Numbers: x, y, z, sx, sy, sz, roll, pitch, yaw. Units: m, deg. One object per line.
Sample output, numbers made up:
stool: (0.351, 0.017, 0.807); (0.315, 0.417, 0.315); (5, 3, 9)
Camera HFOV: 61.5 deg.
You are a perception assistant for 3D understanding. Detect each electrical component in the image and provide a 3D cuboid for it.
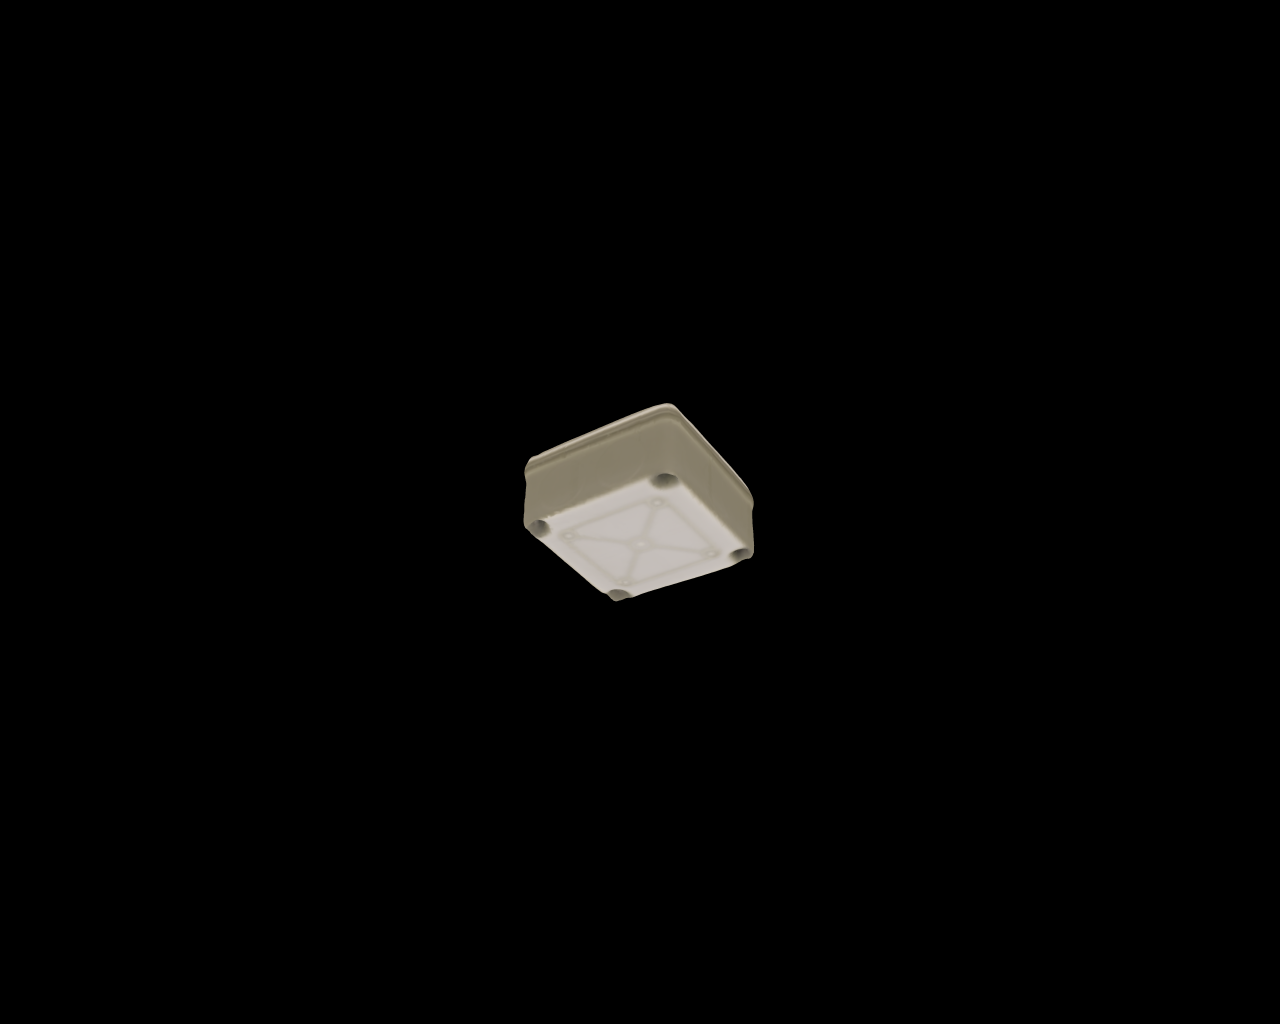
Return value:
electrical component: (0.001, -0.003, 0.650); (0.108, 0.056, 0.108); (-20, -40, 25)
